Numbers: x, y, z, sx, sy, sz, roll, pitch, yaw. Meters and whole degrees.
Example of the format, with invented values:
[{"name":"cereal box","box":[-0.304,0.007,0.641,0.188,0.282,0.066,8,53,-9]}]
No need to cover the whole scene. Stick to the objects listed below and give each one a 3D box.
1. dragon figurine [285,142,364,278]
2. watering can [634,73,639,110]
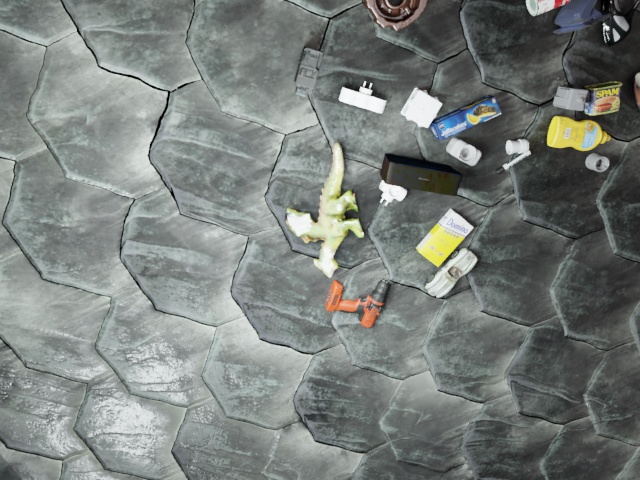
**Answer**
[{"name":"dragon figurine","box":[0.005,-0.081,1.613,0.242,0.123,0.407,-14,101,9]},{"name":"watering can","box":[1.053,-0.511,1.542,0.224,0.105,0.343,-26,110,5]}]
